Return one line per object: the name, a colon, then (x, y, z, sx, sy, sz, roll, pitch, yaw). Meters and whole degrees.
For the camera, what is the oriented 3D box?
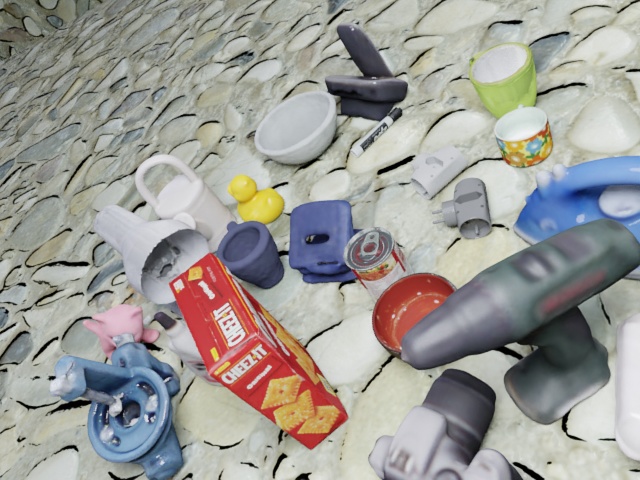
camera: (0.134, 0.201, 0.569, 0.142, 0.101, 0.137, 13, 61, 41)

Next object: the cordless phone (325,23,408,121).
cordless phone: (0.062, -0.313, 1.022, 0.147, 0.186, 0.094, 16, 63, 42)

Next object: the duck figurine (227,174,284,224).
duck figurine: (-0.119, -0.078, 1.004, 0.104, 0.086, 0.077, 12, 60, 40)

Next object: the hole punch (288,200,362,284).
hole punch: (0.008, 0.003, 0.841, 0.108, 0.091, 0.101, -7, 49, 29)

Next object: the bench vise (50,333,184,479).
bench vise: (-0.276, 0.199, 0.755, 0.121, 0.220, 0.206, -45, 42, -10)

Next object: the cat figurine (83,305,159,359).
cat figurine: (-0.323, 0.142, 0.915, 0.127, 0.118, 0.067, -5, 50, 31)

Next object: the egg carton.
egg carton: (0.329, 0.135, 0.523, 0.107, 0.070, 0.150, -4, 51, 31)

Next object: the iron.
iron: (0.327, -0.043, 0.632, 0.257, 0.142, 0.119, 5, 56, 37)

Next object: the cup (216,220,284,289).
cup: (-0.104, 0.025, 0.893, 0.092, 0.095, 0.117, -38, 42, -2)

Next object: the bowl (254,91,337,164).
bowl: (-0.033, -0.195, 1.062, 0.167, 0.075, 0.167, -18, 45, 19)

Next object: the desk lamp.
desk lamp: (-0.241, 0.038, 0.884, 0.202, 0.214, 0.118, 21, 66, 44)

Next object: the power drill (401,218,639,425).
power drill: (0.202, 0.089, 0.544, 0.229, 0.209, 0.075, -37, 42, -1)

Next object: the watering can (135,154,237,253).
watering can: (-0.232, -0.065, 0.986, 0.101, 0.195, 0.172, -46, 43, -11)

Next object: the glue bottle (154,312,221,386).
glue bottle: (-0.164, 0.144, 0.766, 0.078, 0.174, 0.037, -10, 48, 26)
